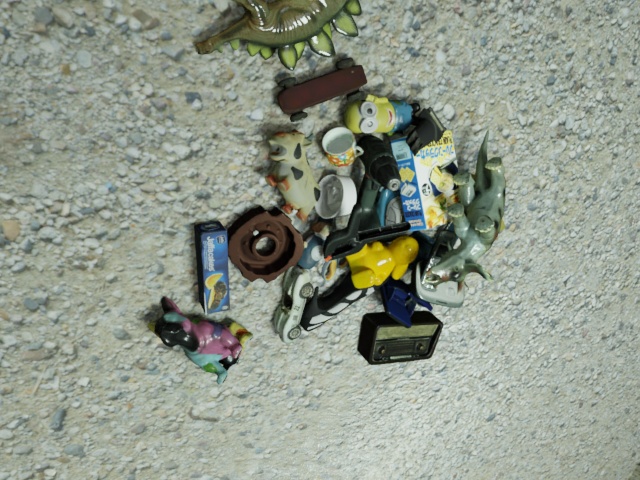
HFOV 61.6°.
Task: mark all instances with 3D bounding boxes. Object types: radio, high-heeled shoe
[{"bbox_3d":[0.223,0.272,1.502,0.229,0.073,0.131,2,112,-26],"label":"radio"},{"bbox_3d":[0.064,0.159,1.378,0.249,0.086,0.145,-7,126,-23],"label":"high-heeled shoe"}]

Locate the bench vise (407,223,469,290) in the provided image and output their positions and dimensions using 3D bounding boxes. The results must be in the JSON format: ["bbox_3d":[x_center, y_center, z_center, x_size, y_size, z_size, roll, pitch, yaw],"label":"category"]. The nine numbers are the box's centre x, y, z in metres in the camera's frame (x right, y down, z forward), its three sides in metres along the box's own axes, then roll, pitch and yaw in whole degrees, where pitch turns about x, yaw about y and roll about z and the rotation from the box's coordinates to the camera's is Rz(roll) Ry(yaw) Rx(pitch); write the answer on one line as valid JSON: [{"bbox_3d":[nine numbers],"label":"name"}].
[{"bbox_3d":[0.323,0.012,1.406,0.223,0.129,0.240,20,107,-34],"label":"bench vise"}]

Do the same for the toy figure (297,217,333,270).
[{"bbox_3d":[-0.003,-0.004,1.279,0.154,0.058,0.064,-61,161,8],"label":"toy figure"}]

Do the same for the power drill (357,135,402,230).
[{"bbox_3d":[0.117,-0.113,1.197,0.086,0.232,0.207,-4,131,-8],"label":"power drill"}]

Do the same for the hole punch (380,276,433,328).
[{"bbox_3d":[0.224,0.151,1.414,0.142,0.116,0.092,32,118,-31],"label":"hole punch"}]

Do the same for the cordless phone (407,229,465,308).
[{"bbox_3d":[0.308,0.067,1.315,0.146,0.089,0.184,15,107,-21],"label":"cordless phone"}]

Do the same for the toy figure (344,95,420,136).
[{"bbox_3d":[0.139,-0.274,1.205,0.180,0.089,0.082,-12,84,-31],"label":"toy figure"}]

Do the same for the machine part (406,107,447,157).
[{"bbox_3d":[0.233,-0.240,1.188,0.084,0.039,0.139,55,48,-14],"label":"machine part"}]

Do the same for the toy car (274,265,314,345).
[{"bbox_3d":[-0.069,0.159,1.310,0.056,0.074,0.201,6,110,-31],"label":"toy car"}]

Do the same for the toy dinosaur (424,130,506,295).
[{"bbox_3d":[0.368,-0.054,1.239,0.405,0.131,0.192,-60,147,-30],"label":"toy dinosaur"}]

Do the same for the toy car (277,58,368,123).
[{"bbox_3d":[0.004,-0.318,1.135,0.202,0.053,0.089,-25,101,-15],"label":"toy car"}]

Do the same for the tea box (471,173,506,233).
[{"bbox_3d":[0.411,-0.088,1.411,0.068,0.098,0.169,-37,121,-7],"label":"tea box"}]

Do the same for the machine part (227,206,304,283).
[{"bbox_3d":[-0.128,0.009,1.224,0.179,0.056,0.179,-10,116,-20],"label":"machine part"}]

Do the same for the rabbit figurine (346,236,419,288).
[{"bbox_3d":[0.162,0.049,1.298,0.173,0.122,0.162,-25,154,16],"label":"rabbit figurine"}]

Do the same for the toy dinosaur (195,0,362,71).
[{"bbox_3d":[-0.020,-0.454,1.035,0.471,0.105,0.198,-28,130,-1],"label":"toy dinosaur"}]

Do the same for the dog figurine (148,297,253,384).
[{"bbox_3d":[-0.277,0.214,1.227,0.219,0.191,0.108,33,101,1],"label":"dog figurine"}]

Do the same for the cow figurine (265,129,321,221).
[{"bbox_3d":[-0.053,-0.151,1.160,0.127,0.086,0.194,-50,136,-23],"label":"cow figurine"}]

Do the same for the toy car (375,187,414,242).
[{"bbox_3d":[0.194,-0.060,1.318,0.109,0.103,0.161,-12,120,-21],"label":"toy car"}]

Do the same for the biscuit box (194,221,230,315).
[{"bbox_3d":[-0.238,0.062,1.191,0.059,0.063,0.202,-9,117,-22],"label":"biscuit box"}]
